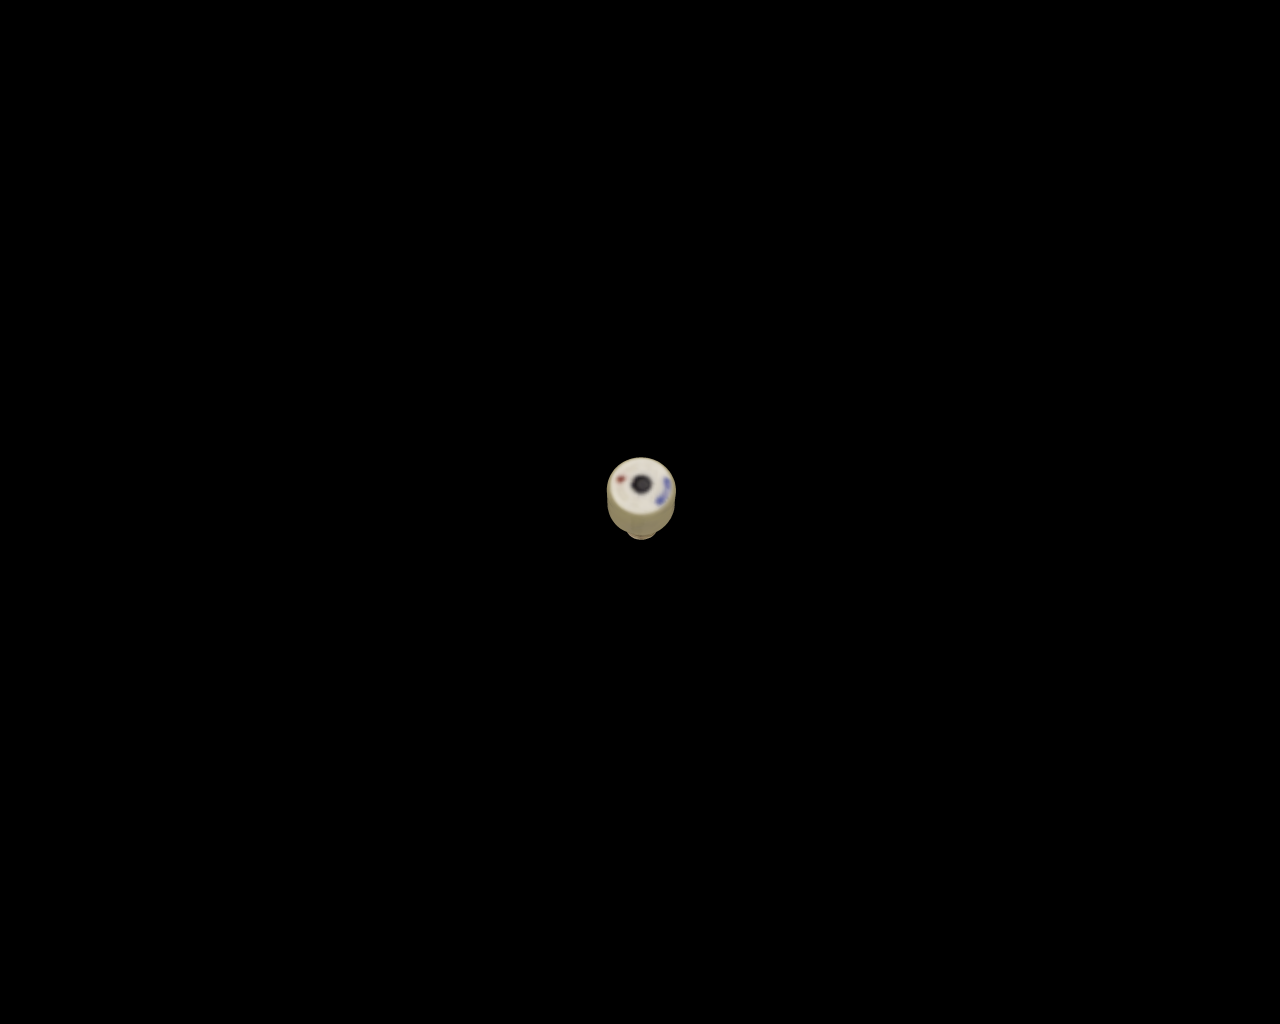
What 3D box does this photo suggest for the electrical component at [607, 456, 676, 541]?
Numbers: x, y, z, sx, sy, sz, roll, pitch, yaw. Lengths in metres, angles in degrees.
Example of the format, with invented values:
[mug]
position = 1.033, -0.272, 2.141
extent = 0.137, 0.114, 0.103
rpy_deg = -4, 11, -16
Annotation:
[electrical component]
position = 0.001, -0.003, 0.650
extent = 0.040, 0.040, 0.078
rpy_deg = 0, -24, 0
